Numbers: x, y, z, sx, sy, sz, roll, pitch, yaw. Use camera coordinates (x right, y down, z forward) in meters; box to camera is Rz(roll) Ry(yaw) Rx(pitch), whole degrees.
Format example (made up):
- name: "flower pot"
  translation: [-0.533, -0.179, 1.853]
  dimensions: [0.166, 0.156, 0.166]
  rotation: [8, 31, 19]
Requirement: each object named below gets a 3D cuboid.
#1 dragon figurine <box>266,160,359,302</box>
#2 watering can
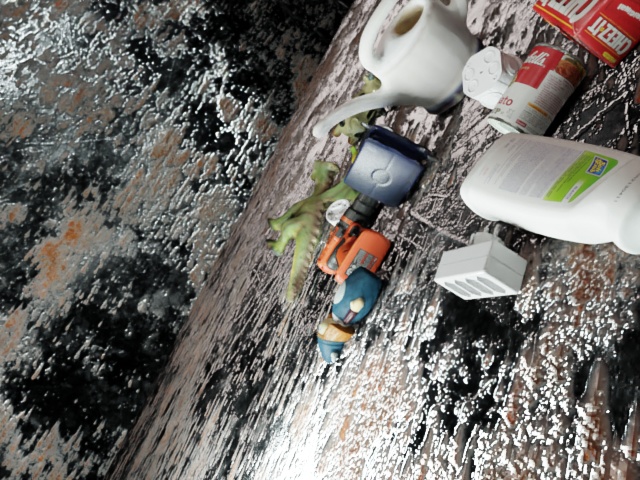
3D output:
- name: "dragon figurine"
  translation: [0.003, -0.058, 1.143]
  dimensions: [0.240, 0.121, 0.420]
  rotation: [-44, 29, 20]
- name: "watering can"
  translation: [0.148, -0.289, 0.886]
  dimensions: [0.344, 0.222, 0.106]
  rotation: [-56, 34, 13]
